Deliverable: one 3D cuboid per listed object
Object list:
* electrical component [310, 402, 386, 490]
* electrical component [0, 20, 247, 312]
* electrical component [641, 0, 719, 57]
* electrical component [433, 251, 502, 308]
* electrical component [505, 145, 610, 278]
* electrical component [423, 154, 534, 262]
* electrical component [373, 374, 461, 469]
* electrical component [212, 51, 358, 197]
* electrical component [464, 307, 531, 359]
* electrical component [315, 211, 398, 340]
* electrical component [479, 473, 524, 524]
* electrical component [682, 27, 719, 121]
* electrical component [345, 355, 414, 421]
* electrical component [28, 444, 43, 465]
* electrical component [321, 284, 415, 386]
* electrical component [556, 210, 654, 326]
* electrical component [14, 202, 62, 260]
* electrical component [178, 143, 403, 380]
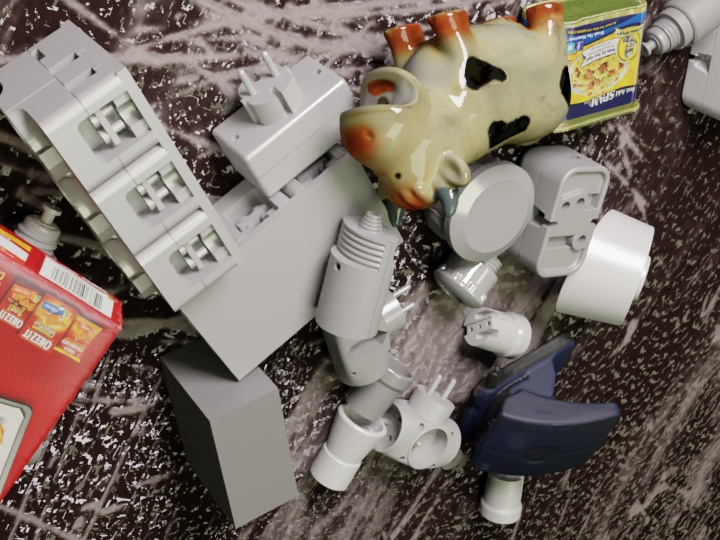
[{"bbox_3d":[-0.012,0.147,0.880,0.044,0.044,0.065,14,113,-41],"label":"electrical component"},{"bbox_3d":[-0.141,-0.055,0.624,0.062,0.089,0.150,-38,133,-11],"label":"electrical component"},{"bbox_3d":[0.256,-0.197,0.864,0.078,0.040,0.040,-36,132,-13],"label":"electrical component"},{"bbox_3d":[0.093,-0.004,0.862,0.062,0.048,0.048,-52,134,-8],"label":"electrical component"},{"bbox_3d":[0.152,-0.050,0.865,0.054,0.059,0.095,-5,120,-34],"label":"electrical component"},{"bbox_3d":[0.089,-0.051,0.823,0.080,0.051,0.080,-18,126,-27],"label":"electrical component"},{"bbox_3d":[0.055,0.124,0.912,0.077,0.044,0.079,22,102,-43],"label":"electrical component"},{"bbox_3d":[-0.053,-0.105,0.686,0.083,0.047,0.075,-40,136,-10],"label":"electrical component"},{"bbox_3d":[0.116,0.052,0.917,0.046,0.040,0.040,17,106,-37],"label":"electrical component"},{"bbox_3d":[0.000,0.000,0.706,0.043,0.043,0.081,-3,118,-35],"label":"electrical component"},{"bbox_3d":[0.137,0.214,1.033,0.040,0.040,0.046,-8,116,-33],"label":"electrical component"},{"bbox_3d":[0.319,-0.176,0.910,0.054,0.059,0.095,-16,125,-28],"label":"electrical component"},{"bbox_3d":[0.015,0.093,0.867,0.040,0.040,0.046,24,106,-43],"label":"electrical component"},{"bbox_3d":[-0.239,0.087,0.672,0.077,0.043,0.079,4,114,-38],"label":"electrical component"},{"bbox_3d":[0.009,0.038,0.825,0.079,0.043,0.077,-31,131,-18],"label":"electrical component"},{"bbox_3d":[0.213,-0.002,0.927,0.099,0.064,0.099,19,90,-81],"label":"electrical component"},{"bbox_3d":[-0.202,-0.004,0.645,0.040,0.040,0.078,23,102,-43],"label":"electrical component"},{"bbox_3d":[-0.059,-0.014,0.730,0.150,0.062,0.089,-40,133,-9],"label":"electrical component"}]
